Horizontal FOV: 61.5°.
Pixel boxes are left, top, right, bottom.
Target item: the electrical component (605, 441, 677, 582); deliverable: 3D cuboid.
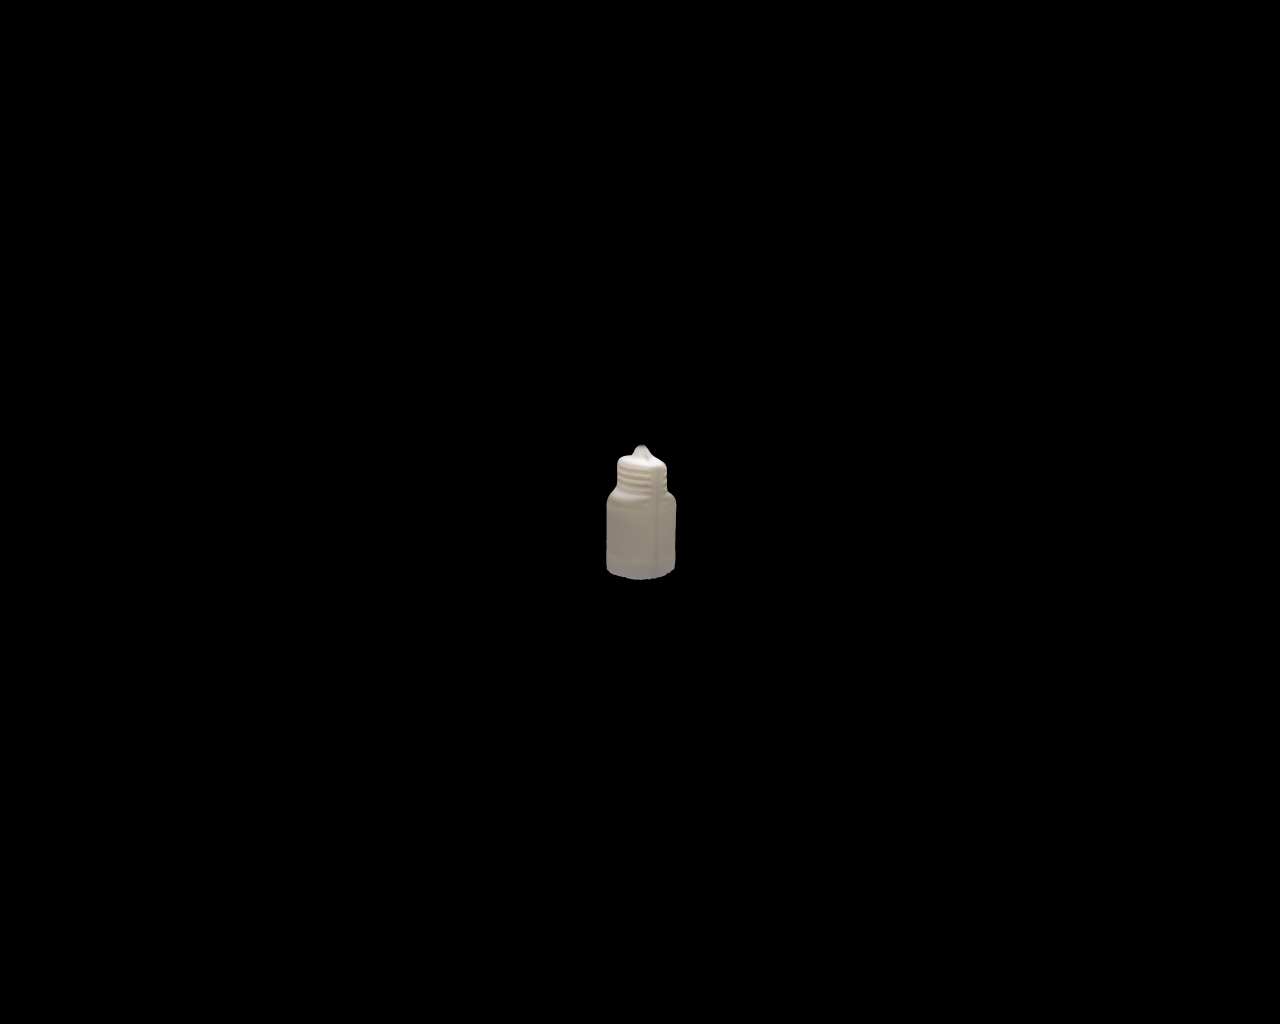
[{"bbox_3d":[0.001,-0.003,0.650,0.043,0.080,0.043,0,14,0],"label":"electrical component"}]
